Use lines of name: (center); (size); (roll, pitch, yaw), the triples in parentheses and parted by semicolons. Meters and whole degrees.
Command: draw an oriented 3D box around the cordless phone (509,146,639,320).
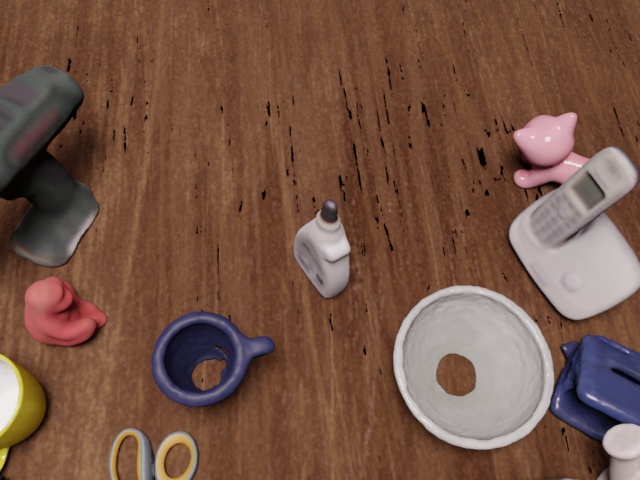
cordless phone: (0.300, -0.005, 0.625); (0.094, 0.185, 0.147); (-27, 71, -15)

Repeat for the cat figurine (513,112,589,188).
cat figurine: (0.295, -0.107, 0.705); (0.127, 0.118, 0.067); (24, 67, 6)

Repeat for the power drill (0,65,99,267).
power drill: (-0.308, -0.054, 0.586); (0.075, 0.208, 0.230); (20, 67, 5)

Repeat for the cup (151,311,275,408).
cup: (-0.104, 0.126, 0.586); (0.118, 0.095, 0.091); (-11, 68, -9)

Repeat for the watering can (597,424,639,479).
watering can: (0.330, 0.244, 0.514); (0.172, 0.194, 0.101); (24, 67, 6)

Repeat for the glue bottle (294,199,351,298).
glue bottle: (0.006, 0.002, 0.605); (0.037, 0.173, 0.078); (-30, 72, -16)

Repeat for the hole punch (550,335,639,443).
hole punch: (0.314, 0.156, 0.607); (0.108, 0.091, 0.101); (27, 67, 7)

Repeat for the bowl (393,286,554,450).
bowl: (0.154, 0.139, 0.611); (0.167, 0.075, 0.167); (2, 66, -4)

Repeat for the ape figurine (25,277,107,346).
ape figurine: (-0.275, 0.070, 0.598); (0.076, 0.092, 0.077); (-18, 69, -12)
